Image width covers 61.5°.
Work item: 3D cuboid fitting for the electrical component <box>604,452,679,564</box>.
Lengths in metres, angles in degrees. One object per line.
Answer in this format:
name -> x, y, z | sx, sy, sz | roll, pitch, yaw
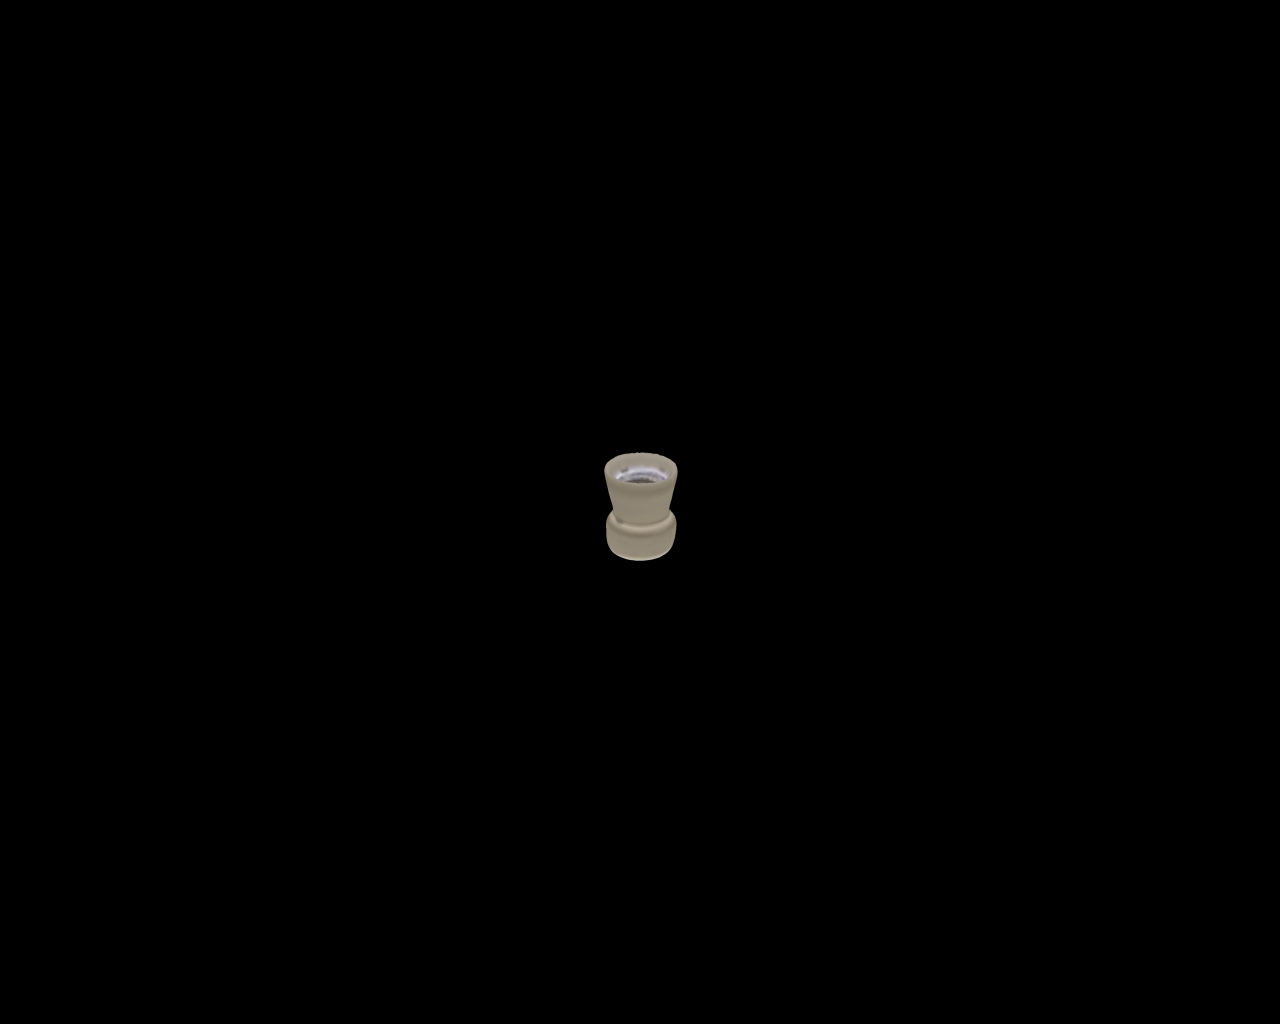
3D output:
electrical component -> 0.001, -0.003, 0.650 | 0.045, 0.055, 0.045 | 0, 28, 0
